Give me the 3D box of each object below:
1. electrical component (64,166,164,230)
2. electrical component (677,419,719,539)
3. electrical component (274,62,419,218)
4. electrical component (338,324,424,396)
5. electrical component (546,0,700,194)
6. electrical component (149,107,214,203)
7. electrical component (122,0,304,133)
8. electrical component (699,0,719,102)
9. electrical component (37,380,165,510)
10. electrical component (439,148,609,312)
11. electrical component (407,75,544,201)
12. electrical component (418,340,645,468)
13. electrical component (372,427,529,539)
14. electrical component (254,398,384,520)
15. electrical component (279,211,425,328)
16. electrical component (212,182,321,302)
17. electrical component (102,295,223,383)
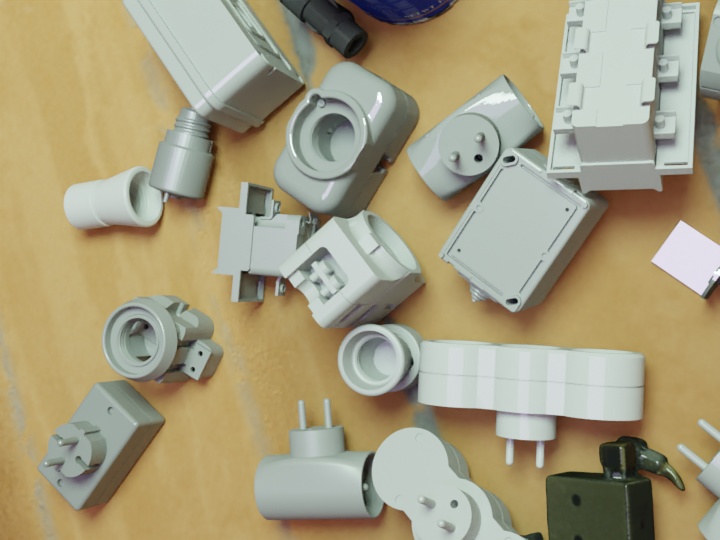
[{"bbox_3d":[-0.183,-0.050,0.786,0.065,0.044,0.044,-6,86,27],"label":"electrical component"},{"bbox_3d":[0.220,0.118,0.612,0.079,0.044,0.077,40,103,19],"label":"electrical component"},{"bbox_3d":[-0.011,-0.084,0.706,0.054,0.059,0.095,35,101,20],"label":"electrical component"},{"bbox_3d":[0.016,0.057,0.692,0.045,0.055,0.045,-1,88,22],"label":"electrical component"},{"bbox_3d":[0.149,-0.112,0.611,0.079,0.063,0.121,0,58,21],"label":"electrical component"},{"bbox_3d":[-0.123,-0.085,0.762,0.040,0.040,0.078,17,95,22],"label":"electrical component"},{"bbox_3d":[-0.100,-0.156,0.735,0.057,0.078,0.113,-38,75,14],"label":"electrical component"},{"bbox_3d":[0.227,-0.126,0.600,0.051,0.080,0.080,19,95,27],"label":"electrical component"},{"bbox_3d":[-0.195,0.126,0.765,0.047,0.076,0.083,40,103,18],"label":"electrical component"},{"bbox_3d":[0.099,-0.020,0.662,0.062,0.061,0.096,38,110,19],"label":"electrical component"},{"bbox_3d":[0.069,-0.079,0.663,0.077,0.079,0.043,-36,93,17],"label":"electrical component"},{"bbox_3d":[0.102,0.083,0.657,0.138,0.052,0.073,2,89,22],"label":"electrical component"},{"bbox_3d":[0.056,0.150,0.643,0.052,0.074,0.138,-45,56,4],"label":"electrical component"},{"bbox_3d":[-0.027,0.125,0.713,0.077,0.044,0.079,-6,86,22],"label":"electrical component"},{"bbox_3d":[0.000,0.000,0.682,0.056,0.089,0.050,-41,74,16],"label":"electrical component"},{"bbox_3d":[-0.062,-0.017,0.734,0.064,0.042,0.081,5,91,19],"label":"electrical component"},{"bbox_3d":[-0.144,0.049,0.757,0.078,0.057,0.058,30,99,20],"label":"electrical component"}]
